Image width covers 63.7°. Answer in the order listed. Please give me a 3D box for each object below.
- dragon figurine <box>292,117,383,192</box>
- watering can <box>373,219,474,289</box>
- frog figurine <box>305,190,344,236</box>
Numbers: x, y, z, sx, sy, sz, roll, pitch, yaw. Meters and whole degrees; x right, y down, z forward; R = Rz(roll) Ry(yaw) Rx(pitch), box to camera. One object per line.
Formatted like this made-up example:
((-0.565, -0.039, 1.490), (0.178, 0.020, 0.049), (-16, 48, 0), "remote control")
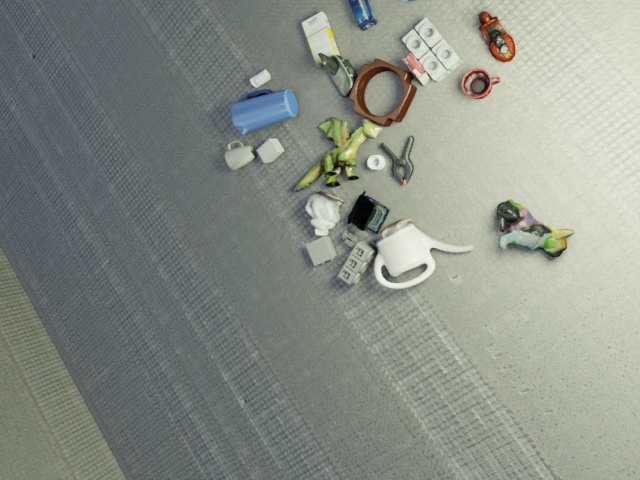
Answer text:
((0.046, -0.332, 1.904), (0.408, 0.121, 0.246), (-13, 71, 32), "dragon figurine")
((0.331, 0.027, 1.782), (0.346, 0.104, 0.226), (-29, 81, 12), "watering can")
((0.006, -0.096, 1.914), (0.137, 0.123, 0.159), (22, 92, 2), "frog figurine")
